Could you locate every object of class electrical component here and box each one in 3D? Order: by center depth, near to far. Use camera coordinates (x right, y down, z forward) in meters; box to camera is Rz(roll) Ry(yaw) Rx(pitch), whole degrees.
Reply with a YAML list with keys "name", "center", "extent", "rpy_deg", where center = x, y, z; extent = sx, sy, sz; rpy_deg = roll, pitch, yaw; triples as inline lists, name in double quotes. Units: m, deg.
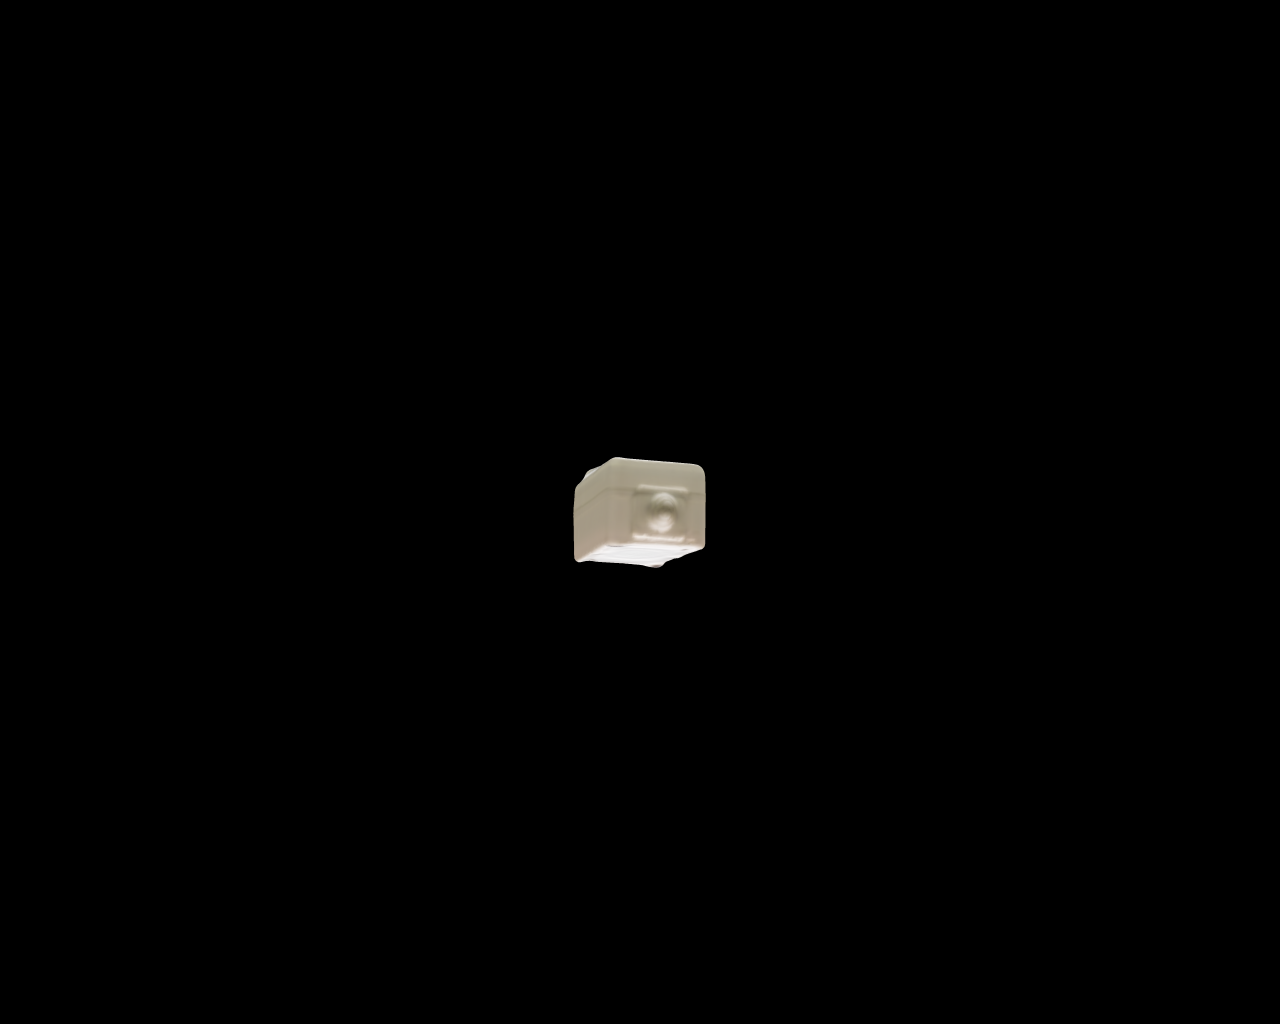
- name: "electrical component"
  center: [0.001, -0.003, 0.650]
  extent: [0.062, 0.061, 0.096]
  rpy_deg: [4, -12, -19]
